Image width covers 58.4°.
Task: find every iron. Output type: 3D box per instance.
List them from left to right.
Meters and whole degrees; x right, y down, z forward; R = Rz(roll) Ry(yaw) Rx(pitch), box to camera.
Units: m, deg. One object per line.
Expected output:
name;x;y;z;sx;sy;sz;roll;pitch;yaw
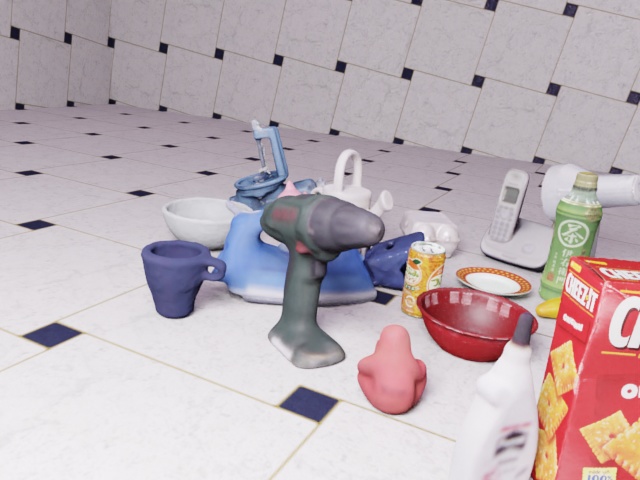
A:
iron;-0.032;0.017;0.878;0.258;0.141;0.118;4;17;-5

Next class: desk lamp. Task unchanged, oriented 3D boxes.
desk lamp;0.528;-0.035;1.110;0.118;0.213;0.202;-8;22;-37

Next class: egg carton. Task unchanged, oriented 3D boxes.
egg carton;0.224;-0.016;1.188;0.107;0.069;0.150;4;17;-7

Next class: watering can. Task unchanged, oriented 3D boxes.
watering can;0.060;-0.080;1.131;0.172;0.194;0.101;9;18;8

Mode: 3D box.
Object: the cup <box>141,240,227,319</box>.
cup;-0.182;0.058;0.774;0.117;0.095;0.092;10;18;12

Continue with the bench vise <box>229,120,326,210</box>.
bench vise;-0.092;-0.148;1.254;0.208;0.220;0.121;-2;19;-24

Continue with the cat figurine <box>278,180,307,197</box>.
cat figurine;-0.052;-0.065;1.172;0.067;0.118;0.128;12;18;18

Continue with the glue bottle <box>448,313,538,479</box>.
glue bottle;0.158;0.141;0.489;0.078;0.173;0.037;-4;20;-29

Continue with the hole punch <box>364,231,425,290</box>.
hole punch;0.126;0.030;0.975;0.101;0.091;0.109;9;18;9

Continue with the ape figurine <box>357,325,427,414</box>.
ape figurine;0.080;0.134;0.622;0.077;0.092;0.076;9;18;9

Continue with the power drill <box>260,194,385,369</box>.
power drill;-0.006;0.041;0.695;0.076;0.208;0.228;-5;21;-32

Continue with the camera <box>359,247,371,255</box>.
camera;0.009;0.004;1.002;0.143;0.101;0.137;11;18;16

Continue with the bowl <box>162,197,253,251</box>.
bowl;-0.208;-0.024;1.063;0.167;0.075;0.167;5;17;-1

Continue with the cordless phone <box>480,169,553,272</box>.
cordless phone;0.406;-0.040;1.133;0.147;0.185;0.094;20;22;38
